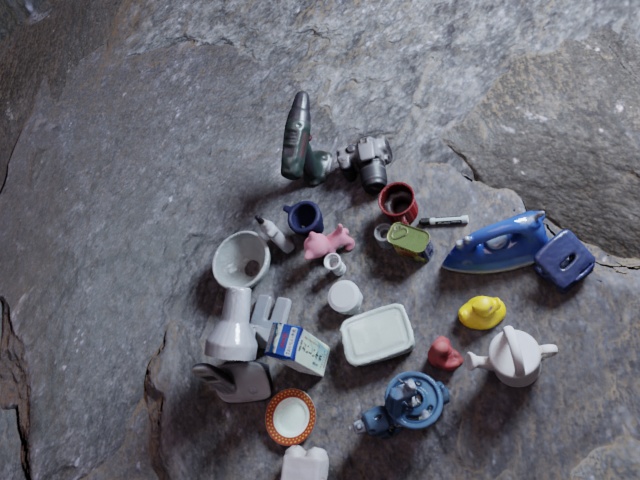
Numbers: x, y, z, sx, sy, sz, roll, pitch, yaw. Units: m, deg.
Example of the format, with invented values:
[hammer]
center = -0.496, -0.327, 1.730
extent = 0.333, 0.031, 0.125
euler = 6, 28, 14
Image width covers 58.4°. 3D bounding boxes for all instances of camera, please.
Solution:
[camera]
center = 0.119, -0.194, 1.505
extent = 0.143, 0.101, 0.137
euler = -13, 64, 16

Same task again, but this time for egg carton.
[egg carton]
center = -0.035, 0.535, 1.264
extent = 0.107, 0.070, 0.150
euler = -3, 67, 20

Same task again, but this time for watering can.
[watering can]
center = 0.386, 0.237, 1.158
extent = 0.173, 0.194, 0.100
euler = -34, 60, 5

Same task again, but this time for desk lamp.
[desk lamp]
center = -0.176, 0.205, 1.380
extent = 0.117, 0.214, 0.203
euler = 5, 70, 23

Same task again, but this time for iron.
[iron]
center = 0.390, 0.001, 1.291
extent = 0.258, 0.142, 0.118
euler = -19, 62, 13

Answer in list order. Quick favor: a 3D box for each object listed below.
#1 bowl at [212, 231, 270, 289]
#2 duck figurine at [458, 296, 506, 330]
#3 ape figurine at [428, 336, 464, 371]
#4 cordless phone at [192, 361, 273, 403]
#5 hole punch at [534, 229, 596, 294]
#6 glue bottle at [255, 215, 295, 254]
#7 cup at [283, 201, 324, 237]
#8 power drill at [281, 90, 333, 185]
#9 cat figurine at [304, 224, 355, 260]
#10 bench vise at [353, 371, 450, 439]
[bowl]
center = -0.198, 0.065, 1.531
extent = 0.167, 0.075, 0.167
euler = -8, 65, 18
[duck figurine]
center = 0.356, 0.154, 1.269
extent = 0.104, 0.086, 0.077
euler = -16, 63, 14
[ape figurine]
center = 0.270, 0.247, 1.259
extent = 0.076, 0.092, 0.078
euler = -8, 65, 18
[cordless phone]
center = -0.206, 0.326, 1.355
extent = 0.147, 0.185, 0.094
euler = -12, 64, 16
[hole punch]
center = 0.533, 0.046, 1.245
extent = 0.108, 0.091, 0.101
euler = -42, 60, 0
[glue bottle]
center = -0.126, -0.023, 1.484
extent = 0.037, 0.173, 0.078
euler = -47, 60, -3
[cup]
center = -0.038, -0.049, 1.506
extent = 0.117, 0.095, 0.092
euler = 25, 79, 28
[power drill]
center = -0.039, -0.249, 1.528
extent = 0.075, 0.209, 0.230
euler = 3, 69, 23
[cat figurine]
center = 0.013, 0.005, 1.449
extent = 0.128, 0.118, 0.067
euler = -36, 60, 3
[bench vise]
center = 0.163, 0.353, 1.180
extent = 0.207, 0.220, 0.121
euler = -44, 59, -1
